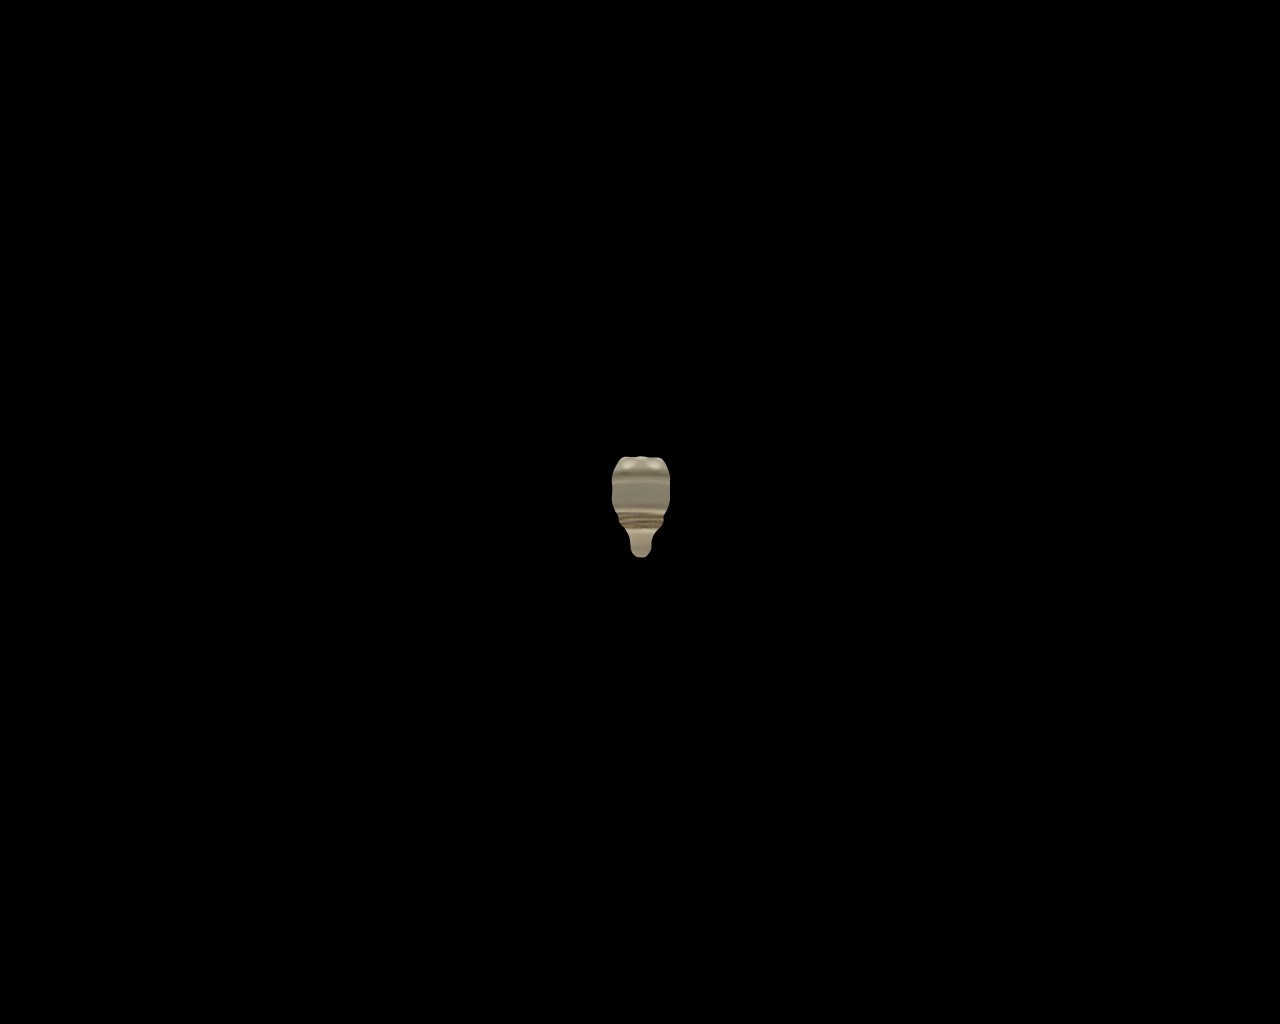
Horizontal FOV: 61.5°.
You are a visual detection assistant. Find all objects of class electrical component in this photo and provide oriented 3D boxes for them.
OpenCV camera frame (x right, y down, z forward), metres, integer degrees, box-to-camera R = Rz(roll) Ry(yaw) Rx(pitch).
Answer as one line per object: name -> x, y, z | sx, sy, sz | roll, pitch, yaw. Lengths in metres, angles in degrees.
electrical component -> 0.001, -0.003, 0.650 | 0.035, 0.061, 0.035 | 0, -2, 0
